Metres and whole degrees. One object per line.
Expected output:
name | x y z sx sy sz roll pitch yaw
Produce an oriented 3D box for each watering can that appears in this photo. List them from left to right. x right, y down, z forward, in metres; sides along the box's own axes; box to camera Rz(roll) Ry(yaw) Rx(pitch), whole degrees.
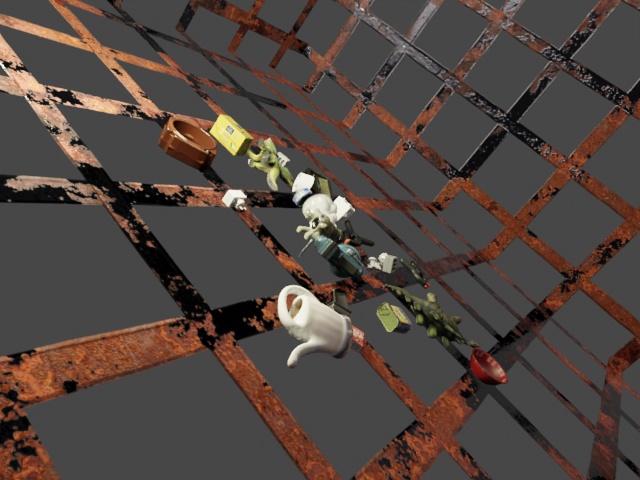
watering can | -0.014 0.247 1.356 0.223 0.102 0.355 30 22 -20

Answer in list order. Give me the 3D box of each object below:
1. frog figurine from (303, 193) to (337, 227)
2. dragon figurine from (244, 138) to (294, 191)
frog figurine | 0.006 -0.105 2.081 0.138 0.119 0.163 -9 50 -17
dragon figurine | -0.189 -0.310 2.231 0.240 0.121 0.419 25 32 -47
